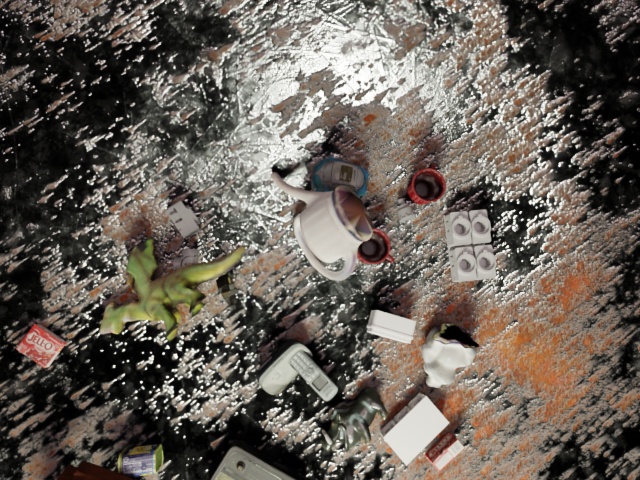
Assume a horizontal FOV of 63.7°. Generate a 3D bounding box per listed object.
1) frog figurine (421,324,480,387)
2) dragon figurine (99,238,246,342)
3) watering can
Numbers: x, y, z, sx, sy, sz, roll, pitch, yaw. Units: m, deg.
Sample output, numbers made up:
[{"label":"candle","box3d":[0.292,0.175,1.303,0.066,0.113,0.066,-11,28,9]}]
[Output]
[{"label":"frog figurine","box3d":[0.331,0.305,1.345,0.137,0.125,0.156,4,118,-13]},{"label":"dragon figurine","box3d":[-0.387,0.098,1.277,0.244,0.122,0.409,43,93,11]},{"label":"watering can","box3d":[0.004,-0.067,1.325,0.105,0.221,0.350,-17,76,-52]}]
